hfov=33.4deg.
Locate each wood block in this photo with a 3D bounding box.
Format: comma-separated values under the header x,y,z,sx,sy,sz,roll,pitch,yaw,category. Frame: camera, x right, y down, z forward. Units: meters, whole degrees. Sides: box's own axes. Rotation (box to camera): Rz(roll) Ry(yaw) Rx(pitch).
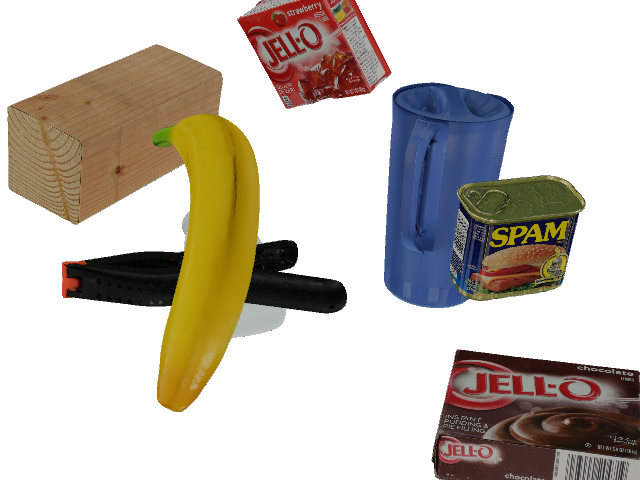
x,y,z,sx,sy,sz,roll,pitch,yaw,category
-0.194,-0.108,1.032,0.090,0.091,0.205,26,37,21,wood block

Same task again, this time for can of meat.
x,y,z,sx,sy,sz,roll,pitch,yaw,category
0.160,-0.001,0.888,0.102,0.084,0.057,-6,36,-15,can of meat

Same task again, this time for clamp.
x,y,z,sx,sy,sz,roll,pitch,yaw,category
-0.089,0.030,0.821,0.209,0.036,0.165,-2,11,-21,clamp

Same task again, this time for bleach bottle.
x,y,z,sx,sy,sz,roll,pitch,yaw,category
-0.114,0.018,1.192,0.102,0.068,0.251,-6,27,-15,bleach bottle

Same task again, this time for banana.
x,y,z,sx,sy,sz,roll,pitch,yaw,category
-0.059,-0.005,0.563,0.037,0.198,0.070,22,-50,-28,banana

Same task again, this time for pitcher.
x,y,z,sx,sy,sz,roll,pitch,yaw,category
0.131,-0.046,1.206,0.149,0.243,0.145,-5,27,-19,pitcher

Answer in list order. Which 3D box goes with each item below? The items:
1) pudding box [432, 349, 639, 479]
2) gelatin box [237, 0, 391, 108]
x,y,z,sx,sy,sz,roll,pitch,yaw,category
0.127,0.105,0.615,0.113,0.039,0.090,7,28,11,pudding box
-0.006,-0.130,0.715,0.089,0.073,0.030,-2,35,48,gelatin box
